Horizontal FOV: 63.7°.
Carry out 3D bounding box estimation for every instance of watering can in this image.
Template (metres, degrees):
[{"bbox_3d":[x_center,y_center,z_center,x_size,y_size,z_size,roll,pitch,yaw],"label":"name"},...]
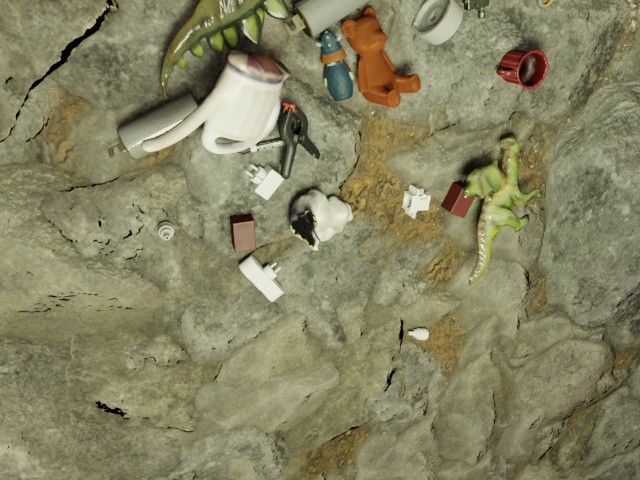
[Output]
[{"bbox_3d":[-0.179,-0.263,1.010,0.351,0.105,0.220,-21,144,-56],"label":"watering can"}]

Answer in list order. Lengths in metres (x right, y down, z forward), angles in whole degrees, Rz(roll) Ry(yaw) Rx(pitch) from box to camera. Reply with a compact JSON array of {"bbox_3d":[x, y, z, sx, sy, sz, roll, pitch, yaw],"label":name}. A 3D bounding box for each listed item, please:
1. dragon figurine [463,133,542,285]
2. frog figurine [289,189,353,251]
[{"bbox_3d":[0.448,-0.100,1.373,0.240,0.123,0.413,37,78,-32],"label":"dragon figurine"},{"bbox_3d":[0.004,-0.064,1.271,0.162,0.122,0.135,-40,119,-42],"label":"frog figurine"}]
